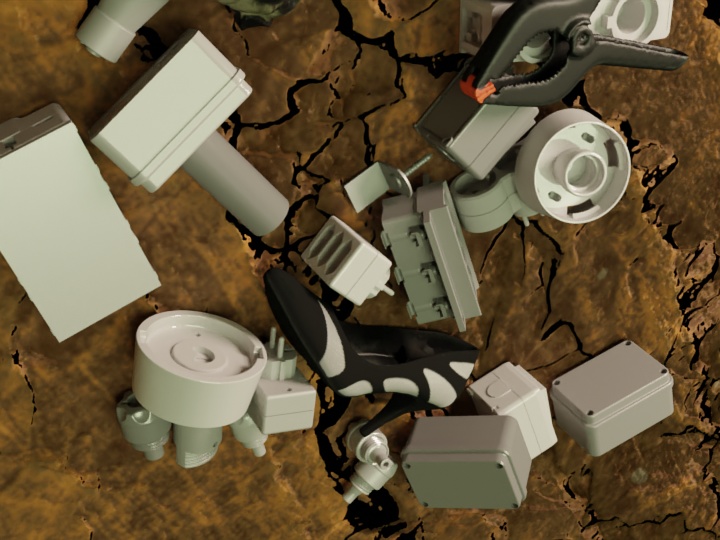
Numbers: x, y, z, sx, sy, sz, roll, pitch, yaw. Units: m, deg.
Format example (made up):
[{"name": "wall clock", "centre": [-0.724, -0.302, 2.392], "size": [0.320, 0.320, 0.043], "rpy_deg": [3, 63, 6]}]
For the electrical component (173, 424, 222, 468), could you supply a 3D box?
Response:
[{"name": "electrical component", "centre": [-0.143, 0.139, 0.946], "size": [0.043, 0.043, 0.081], "rpy_deg": [-11, 129, -23]}]

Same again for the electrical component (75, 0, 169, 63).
[{"name": "electrical component", "centre": [-0.174, -0.182, 0.773], "size": [0.044, 0.044, 0.065], "rpy_deg": [32, 102, -36]}]

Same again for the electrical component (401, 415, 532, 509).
[{"name": "electrical component", "centre": [0.105, 0.190, 1.059], "size": [0.113, 0.057, 0.078], "rpy_deg": [-5, 128, 25]}]

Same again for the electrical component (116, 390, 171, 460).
[{"name": "electrical component", "centre": [-0.183, 0.135, 0.925], "size": [0.043, 0.043, 0.062], "rpy_deg": [-20, 123, -18]}]

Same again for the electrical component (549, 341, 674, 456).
[{"name": "electrical component", "centre": [0.268, 0.134, 1.142], "size": [0.113, 0.078, 0.057], "rpy_deg": [-26, 126, -14]}]

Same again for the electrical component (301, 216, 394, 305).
[{"name": "electrical component", "centre": [0.000, 0.000, 0.940], "size": [0.077, 0.066, 0.047], "rpy_deg": [35, 95, -36]}]

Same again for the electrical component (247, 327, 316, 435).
[{"name": "electrical component", "centre": [-0.075, 0.087, 0.933], "size": [0.047, 0.083, 0.075], "rpy_deg": [-5, 116, -26]}]

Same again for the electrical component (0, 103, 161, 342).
[{"name": "electrical component", "centre": [-0.227, -0.036, 0.804], "size": [0.089, 0.062, 0.150], "rpy_deg": [-30, 124, -12]}]

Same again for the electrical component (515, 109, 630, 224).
[{"name": "electrical component", "centre": [0.185, -0.090, 0.943], "size": [0.099, 0.064, 0.099], "rpy_deg": [-5, 109, -14]}]

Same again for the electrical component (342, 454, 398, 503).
[{"name": "electrical component", "centre": [0.007, 0.206, 1.066], "size": [0.061, 0.035, 0.035], "rpy_deg": [-47, 126, 3]}]

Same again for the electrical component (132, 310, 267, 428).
[{"name": "electrical component", "centre": [-0.136, 0.087, 0.889], "size": [0.108, 0.108, 0.060], "rpy_deg": [2, 119, -29]}]

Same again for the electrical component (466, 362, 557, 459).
[{"name": "electrical component", "centre": [0.161, 0.151, 1.104], "size": [0.061, 0.062, 0.096], "rpy_deg": [-31, 125, -11]}]

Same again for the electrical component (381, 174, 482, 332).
[{"name": "electrical component", "centre": [0.063, -0.012, 0.964], "size": [0.063, 0.078, 0.121], "rpy_deg": [-13, 124, 12]}]

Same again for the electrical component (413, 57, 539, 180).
[{"name": "electrical component", "centre": [0.107, -0.134, 0.932], "size": [0.096, 0.062, 0.061], "rpy_deg": [-50, 126, 3]}]

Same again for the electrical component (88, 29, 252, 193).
[{"name": "electrical component", "centre": [-0.140, -0.118, 0.794], "size": [0.113, 0.078, 0.057], "rpy_deg": [-46, 111, -1]}]

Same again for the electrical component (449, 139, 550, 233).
[{"name": "electrical component", "centre": [0.152, -0.074, 0.992], "size": [0.138, 0.052, 0.073], "rpy_deg": [-32, 124, -11]}]

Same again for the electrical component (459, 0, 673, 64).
[{"name": "electrical component", "centre": [0.182, -0.243, 0.918], "size": [0.186, 0.060, 0.105], "rpy_deg": [-13, 119, -22]}]

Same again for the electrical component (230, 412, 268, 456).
[{"name": "electrical component", "centre": [-0.099, 0.145, 0.980], "size": [0.035, 0.035, 0.061], "rpy_deg": [-25, 126, -15]}]

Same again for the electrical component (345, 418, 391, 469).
[{"name": "electrical component", "centre": [0.011, 0.170, 1.034], "size": [0.035, 0.061, 0.035], "rpy_deg": [-12, 119, -23]}]
